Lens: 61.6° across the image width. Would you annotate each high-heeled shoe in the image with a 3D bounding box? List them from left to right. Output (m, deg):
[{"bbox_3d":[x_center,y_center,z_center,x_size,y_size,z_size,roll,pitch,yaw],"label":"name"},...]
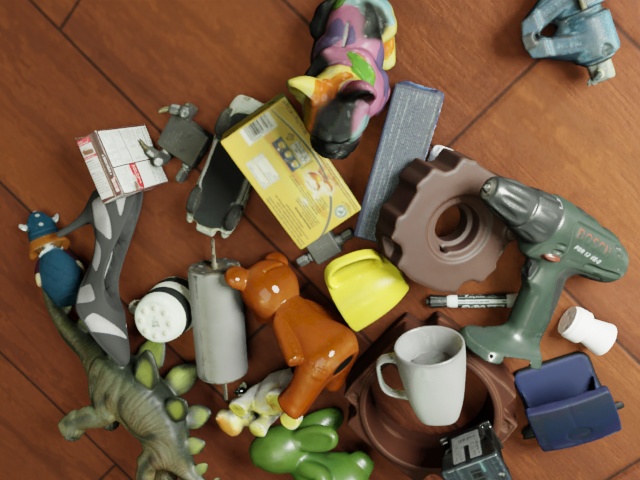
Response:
[{"bbox_3d":[-0.279,0.041,0.769,0.145,0.086,0.248,-27,84,-2],"label":"high-heeled shoe"}]

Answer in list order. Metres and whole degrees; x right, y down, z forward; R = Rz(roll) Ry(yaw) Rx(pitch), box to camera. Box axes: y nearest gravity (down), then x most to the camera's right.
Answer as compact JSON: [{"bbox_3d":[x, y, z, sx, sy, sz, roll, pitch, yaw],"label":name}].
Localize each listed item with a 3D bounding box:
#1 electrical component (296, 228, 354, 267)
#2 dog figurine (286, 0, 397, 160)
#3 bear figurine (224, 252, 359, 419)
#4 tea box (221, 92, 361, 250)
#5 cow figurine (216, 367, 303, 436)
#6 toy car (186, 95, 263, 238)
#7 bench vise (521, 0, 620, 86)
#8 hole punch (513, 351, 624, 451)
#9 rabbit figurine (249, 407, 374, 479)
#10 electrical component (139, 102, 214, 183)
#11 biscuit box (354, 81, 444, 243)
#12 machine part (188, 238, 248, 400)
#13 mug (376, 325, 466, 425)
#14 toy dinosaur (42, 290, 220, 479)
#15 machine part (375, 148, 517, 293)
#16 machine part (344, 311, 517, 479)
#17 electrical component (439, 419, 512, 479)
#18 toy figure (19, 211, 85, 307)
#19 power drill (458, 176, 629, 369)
[{"bbox_3d":[-0.002,-0.002,0.750,0.094,0.021,0.063,-32,96,18],"label":"electrical component"},{"bbox_3d":[0.027,-0.191,0.594,0.109,0.219,0.191,8,107,6],"label":"dog figurine"},{"bbox_3d":[-0.046,0.117,0.729,0.196,0.120,0.131,38,125,22],"label":"bear figurine"},{"bbox_3d":[-0.035,-0.086,0.672,0.098,0.068,0.169,-32,111,5],"label":"tea box"},{"bbox_3d":[-0.083,0.236,0.801,0.167,0.098,0.068,-26,104,35],"label":"cow figurine"},{"bbox_3d":[-0.122,-0.096,0.734,0.073,0.056,0.201,24,109,-3],"label":"toy car"},{"bbox_3d":[0.320,-0.289,0.554,0.241,0.129,0.223,-19,91,28],"label":"bench vise"},{"bbox_3d":[0.330,0.226,0.709,0.142,0.092,0.115,-25,102,13],"label":"hole punch"},{"bbox_3d":[-0.018,0.329,0.787,0.170,0.121,0.159,33,102,-1],"label":"rabbit figurine"},{"bbox_3d":[-0.196,-0.138,0.743,0.078,0.045,0.102,41,108,0],"label":"electrical component"},{"bbox_3d":[0.101,-0.095,0.685,0.063,0.059,0.202,17,108,8],"label":"biscuit box"},{"bbox_3d":[-0.148,0.117,0.783,0.079,0.079,0.243,0,104,12],"label":"machine part"},{"bbox_3d":[0.126,0.172,0.651,0.110,0.081,0.107,-11,111,9],"label":"mug"},{"bbox_3d":[-0.299,0.233,0.834,0.471,0.105,0.198,39,101,5],"label":"toy dinosaur"},{"bbox_3d":[0.159,-0.020,0.658,0.179,0.056,0.179,-6,112,-14],"label":"machine part"},{"bbox_3d":[0.150,0.217,0.743,0.201,0.087,0.201,40,110,-1],"label":"machine part"},{"bbox_3d":[0.186,0.277,0.645,0.075,0.119,0.047,-28,97,19],"label":"electrical component"},{"bbox_3d":[-0.405,0.027,0.811,0.058,0.064,0.154,-41,70,26],"label":"toy figure"},{"bbox_3d":[0.245,0.045,0.643,0.232,0.086,0.207,15,102,-24],"label":"power drill"}]
